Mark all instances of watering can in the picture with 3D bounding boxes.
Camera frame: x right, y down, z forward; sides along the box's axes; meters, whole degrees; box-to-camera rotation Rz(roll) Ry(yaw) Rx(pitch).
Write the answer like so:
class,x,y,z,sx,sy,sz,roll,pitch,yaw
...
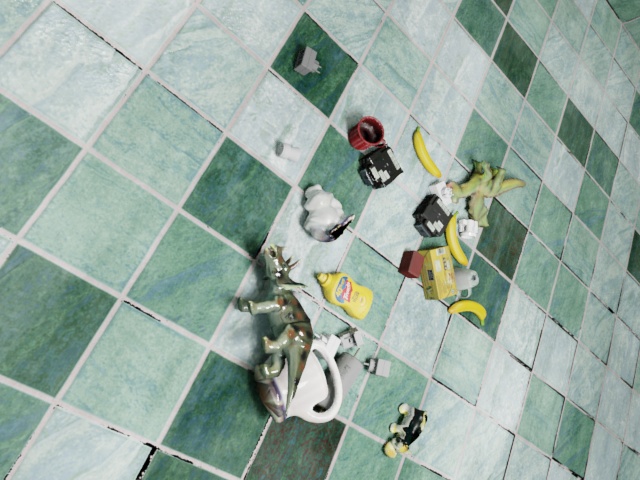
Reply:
class,x,y,z,sx,sy,sz,roll,pitch,yaw
watering can,-0.075,0.326,1.364,0.226,0.102,0.351,-19,77,-28

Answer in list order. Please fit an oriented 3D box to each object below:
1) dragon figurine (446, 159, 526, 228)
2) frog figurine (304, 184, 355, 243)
class,x,y,z,sx,sy,sz,roll,pitch,yaw
dragon figurine,0.619,-0.164,1.924,0.408,0.123,0.242,16,92,-30
frog figurine,0.005,-0.075,1.490,0.139,0.120,0.161,-40,70,-23
